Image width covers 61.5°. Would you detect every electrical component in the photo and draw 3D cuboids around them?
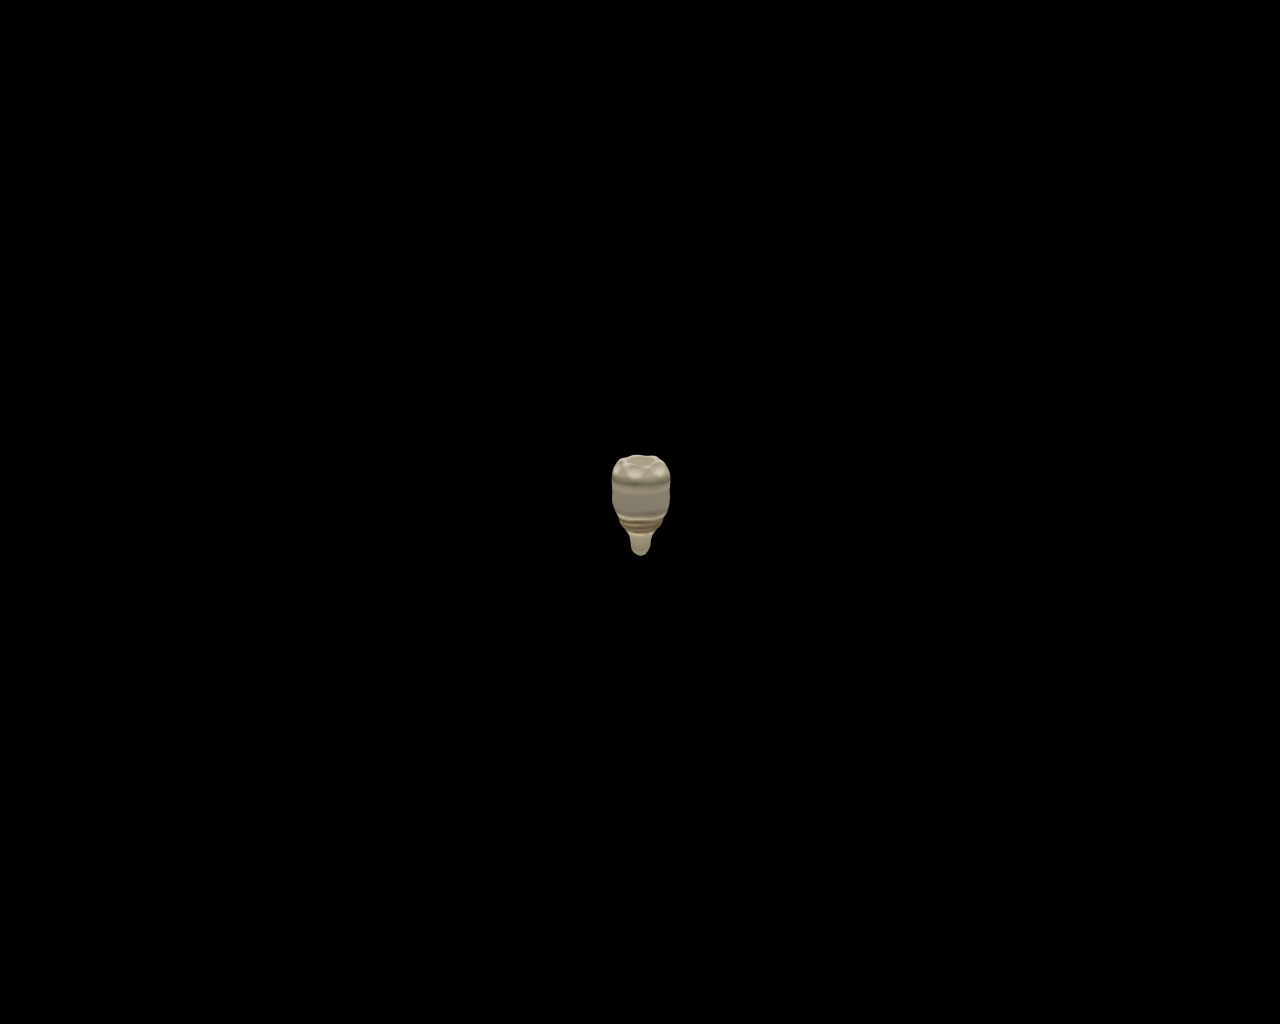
[{"bbox_3d":[0.001,-0.003,0.650,0.035,0.061,0.035,0,17,0],"label":"electrical component"}]
